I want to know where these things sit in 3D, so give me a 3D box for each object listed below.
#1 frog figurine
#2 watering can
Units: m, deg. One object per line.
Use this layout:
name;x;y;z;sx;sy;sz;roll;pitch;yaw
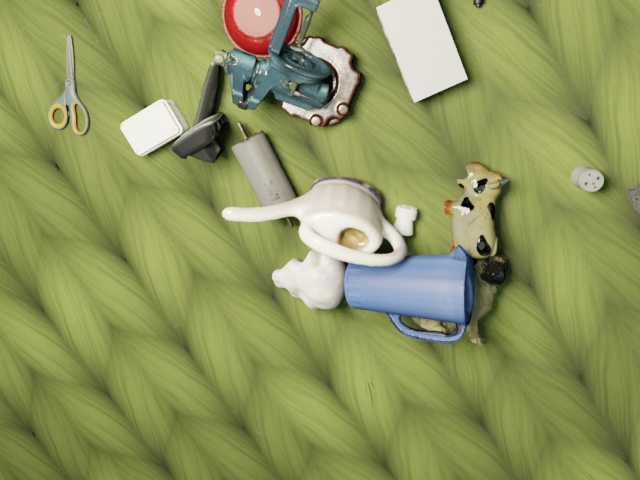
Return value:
frog figurine;-0.020;0.080;1.083;0.159;0.125;0.134;3;125;-8
watering can;0.003;-0.050;0.990;0.347;0.229;0.102;17;123;-4
